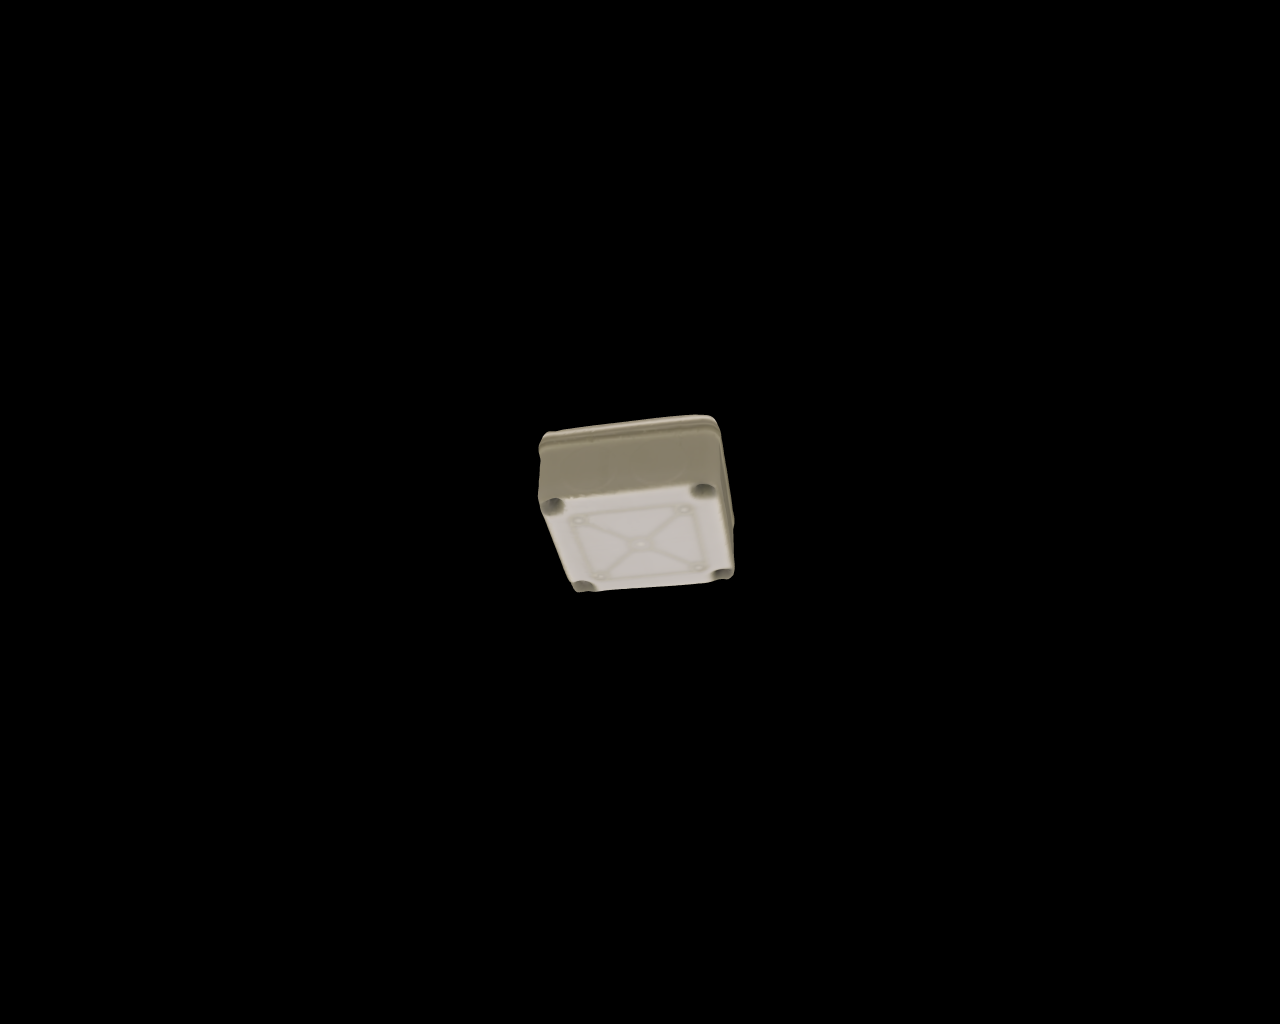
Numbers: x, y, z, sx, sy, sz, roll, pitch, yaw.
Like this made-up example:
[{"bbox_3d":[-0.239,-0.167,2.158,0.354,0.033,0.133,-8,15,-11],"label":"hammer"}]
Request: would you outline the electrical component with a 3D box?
[{"bbox_3d":[0.001,-0.003,0.650,0.109,0.056,0.108,-6,-36,8],"label":"electrical component"}]
